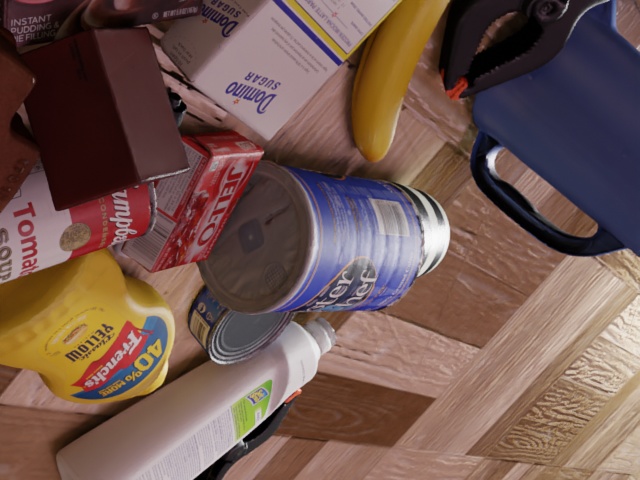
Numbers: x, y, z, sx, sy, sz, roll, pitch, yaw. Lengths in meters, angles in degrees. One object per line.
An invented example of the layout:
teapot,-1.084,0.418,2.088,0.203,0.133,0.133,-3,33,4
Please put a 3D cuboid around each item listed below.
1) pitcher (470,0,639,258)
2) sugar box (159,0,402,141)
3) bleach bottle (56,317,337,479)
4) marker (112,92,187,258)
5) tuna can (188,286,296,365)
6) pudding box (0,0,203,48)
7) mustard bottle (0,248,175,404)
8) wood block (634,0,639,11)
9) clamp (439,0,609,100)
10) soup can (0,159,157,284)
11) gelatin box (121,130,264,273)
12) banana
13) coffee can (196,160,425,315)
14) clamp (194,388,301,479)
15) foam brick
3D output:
pitcher,0.240,-0.059,0.841,0.144,0.243,0.149,-34,156,-19
sugar box,0.000,-0.144,0.593,0.176,0.048,0.093,-43,151,8
bleach bottle,-0.091,0.144,0.882,0.250,0.068,0.103,-32,150,-24
marker,-0.107,-0.040,0.666,0.020,0.020,0.121,-13,139,-42
tuna can,-0.060,0.055,0.832,0.086,0.034,0.086,-31,148,-22
pudding box,-0.105,-0.146,0.510,0.113,0.039,0.090,-21,144,-35
mustard bottle,-0.149,0.062,0.707,0.096,0.058,0.191,-41,151,-4
wood block,0.330,-0.215,0.906,0.090,0.091,0.205,-49,150,9
clamp,0.166,-0.174,0.752,0.164,0.036,0.210,16,135,-26
soup can,-0.151,-0.020,0.589,0.102,0.069,0.069,-21,144,-33
gelatin box,-0.079,-0.025,0.679,0.089,0.030,0.073,-60,164,17
banana,0.059,-0.130,0.736,0.069,0.037,0.198,-9,136,-44
coffee can,-0.005,0.001,0.759,0.140,0.103,0.103,4,126,-53
clamp,-0.092,0.182,0.952,0.171,0.039,0.120,-49,156,0
foam brick,-0.106,-0.060,0.523,0.053,0.078,0.051,-14,-176,24
